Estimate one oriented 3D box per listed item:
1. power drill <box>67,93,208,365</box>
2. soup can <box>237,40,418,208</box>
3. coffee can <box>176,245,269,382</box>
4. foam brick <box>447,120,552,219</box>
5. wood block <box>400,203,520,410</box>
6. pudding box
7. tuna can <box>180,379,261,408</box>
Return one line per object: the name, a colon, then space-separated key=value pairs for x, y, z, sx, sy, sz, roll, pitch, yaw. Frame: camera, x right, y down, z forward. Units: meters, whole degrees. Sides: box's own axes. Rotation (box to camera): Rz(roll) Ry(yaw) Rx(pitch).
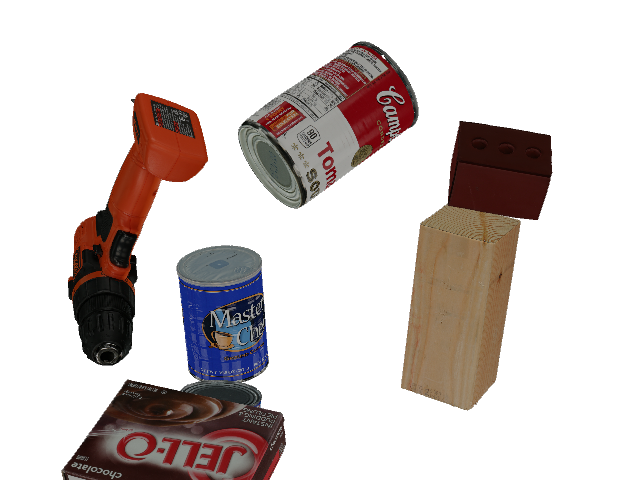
power drill: x=-0.156 y=-0.013 z=0.878 sx=0.057 sy=0.188 sz=0.184 roll=18 pitch=27 yaw=-26
soup can: x=0.005 y=-0.076 z=0.704 sx=0.102 sy=0.068 sz=0.069 roll=-37 pitch=14 yaw=-19
coffee can: x=-0.118 y=0.090 z=1.307 sx=0.103 sy=0.140 sz=0.103 roll=-2 pitch=24 yaw=1
foam brick: x=0.146 y=-0.057 z=0.873 sx=0.078 sy=0.051 sz=0.053 roll=9 pitch=44 yaw=2
wood block: x=0.159 y=0.074 z=1.218 sx=0.090 sy=0.206 sz=0.090 roll=16 pitch=25 yaw=25
pudding box: x=-0.088 y=0.137 z=0.661 sx=0.114 sy=0.039 sz=0.090 roll=8 pitch=32 yaw=15
tuna can: x=-0.105 y=0.175 z=1.110 sx=0.086 sy=0.034 sz=0.086 roll=4 pitch=12 yaw=-1
